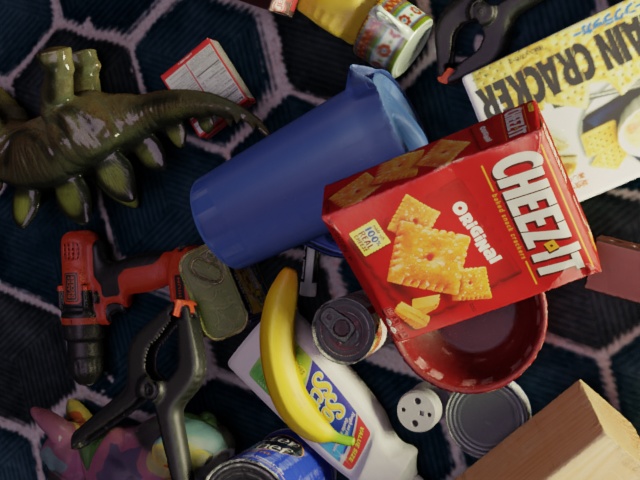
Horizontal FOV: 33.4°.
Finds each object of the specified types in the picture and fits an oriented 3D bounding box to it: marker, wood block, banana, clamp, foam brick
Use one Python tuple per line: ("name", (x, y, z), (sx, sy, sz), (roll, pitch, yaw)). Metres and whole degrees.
("marker", (-0.008, 0.001, 1.171), (0.020, 0.020, 0.121), (8, 96, 20))
("wood block", (0.215, 0.247, 1.050), (0.090, 0.091, 0.206), (40, 109, -22))
("banana", (-0.027, 0.130, 1.111), (0.069, 0.037, 0.198), (-19, 90, -4))
("clamp", (-0.183, 0.162, 1.140), (0.165, 0.036, 0.210), (13, 91, 25))
("clamp", (0.177, -0.230, 1.077), (0.120, 0.039, 0.171), (26, 107, 23))
("foam brick", (0.303, 0.030, 1.039), (0.078, 0.053, 0.051), (15, 99, 18))

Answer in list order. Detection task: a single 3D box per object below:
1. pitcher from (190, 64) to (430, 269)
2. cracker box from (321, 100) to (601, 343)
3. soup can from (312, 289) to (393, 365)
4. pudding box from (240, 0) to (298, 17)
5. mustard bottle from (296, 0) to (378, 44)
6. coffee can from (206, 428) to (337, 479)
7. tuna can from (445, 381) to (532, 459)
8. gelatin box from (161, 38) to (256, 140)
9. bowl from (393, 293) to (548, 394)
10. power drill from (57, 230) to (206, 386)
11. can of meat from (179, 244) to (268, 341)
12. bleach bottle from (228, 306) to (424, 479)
("pitcher", (-0.003, -0.055, 1.096), (0.243, 0.144, 0.149), (-26, 68, 20))
("cracker box", (0.131, -0.010, 0.994), (0.214, 0.072, 0.164), (-21, 118, 17))
("soup can", (0.040, 0.088, 1.114), (0.069, 0.102, 0.068), (1, 94, 20))
("pudding box", (-0.058, -0.293, 1.135), (0.114, 0.039, 0.090), (31, 105, 49))
("mustard bottle", (0.051, -0.305, 1.104), (0.096, 0.058, 0.192), (45, 108, 39))
("coffee can", (-0.052, 0.267, 1.140), (0.103, 0.140, 0.103), (1, 94, 20))
("tuna can", (0.175, 0.182, 1.107), (0.086, 0.033, 0.086), (1, 94, 20))
("gelatin box", (-0.125, -0.169, 1.198), (0.073, 0.030, 0.089), (-36, 80, 17))
("bowl", (0.154, 0.074, 1.092), (0.162, 0.055, 0.162), (0, 90, 18))
("power drill", (-0.217, 0.077, 1.233), (0.188, 0.057, 0.184), (-3, 92, 21))
("can of meat", (-0.100, 0.053, 1.174), (0.057, 0.083, 0.102), (-24, 85, 20))
("bleach bottle", (0.022, 0.184, 1.150), (0.251, 0.068, 0.103), (42, 103, 10))
